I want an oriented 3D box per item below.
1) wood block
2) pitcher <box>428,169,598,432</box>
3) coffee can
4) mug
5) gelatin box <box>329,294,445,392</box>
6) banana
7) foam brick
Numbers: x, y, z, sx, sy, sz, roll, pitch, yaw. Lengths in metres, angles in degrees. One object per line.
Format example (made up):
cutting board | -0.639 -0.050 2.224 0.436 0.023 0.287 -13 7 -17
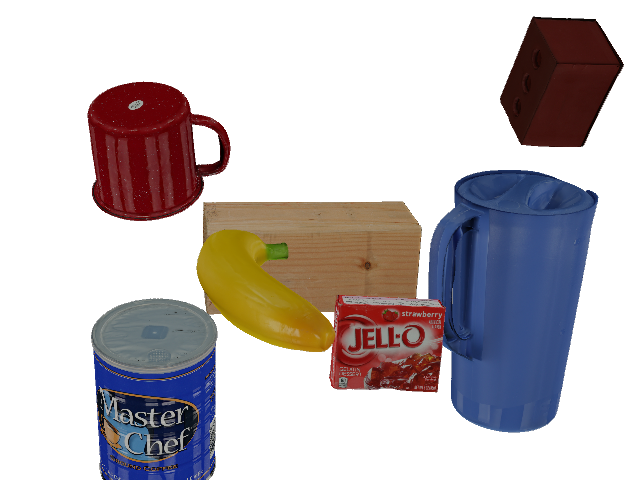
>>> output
wood block | -0.012 0.016 1.063 0.206 0.091 0.090 0 19 -9
pitcher | 0.180 0.062 1.037 0.149 0.243 0.145 5 21 8
coffee can | -0.139 0.135 0.907 0.103 0.140 0.103 2 29 -2
mug | -0.132 -0.076 0.867 0.117 0.081 0.093 -1 38 -1
gelatin box | 0.054 0.084 0.872 0.089 0.073 0.030 3 12 -5
banana | -0.041 0.024 0.664 0.069 0.037 0.198 -3 17 -9
foam brick | 0.167 -0.111 0.751 0.051 0.053 0.078 -2 -42 -16
